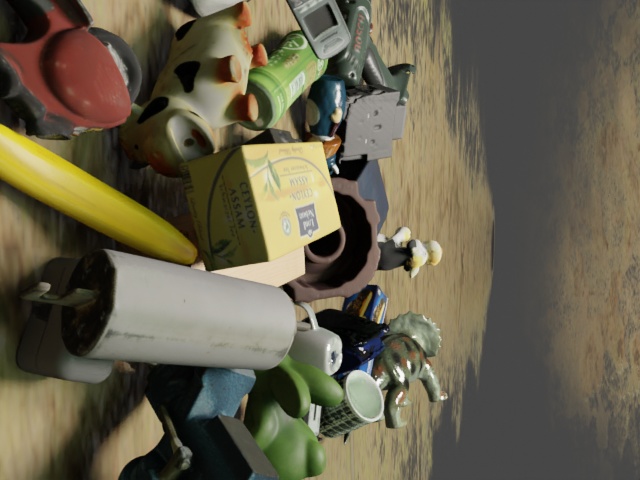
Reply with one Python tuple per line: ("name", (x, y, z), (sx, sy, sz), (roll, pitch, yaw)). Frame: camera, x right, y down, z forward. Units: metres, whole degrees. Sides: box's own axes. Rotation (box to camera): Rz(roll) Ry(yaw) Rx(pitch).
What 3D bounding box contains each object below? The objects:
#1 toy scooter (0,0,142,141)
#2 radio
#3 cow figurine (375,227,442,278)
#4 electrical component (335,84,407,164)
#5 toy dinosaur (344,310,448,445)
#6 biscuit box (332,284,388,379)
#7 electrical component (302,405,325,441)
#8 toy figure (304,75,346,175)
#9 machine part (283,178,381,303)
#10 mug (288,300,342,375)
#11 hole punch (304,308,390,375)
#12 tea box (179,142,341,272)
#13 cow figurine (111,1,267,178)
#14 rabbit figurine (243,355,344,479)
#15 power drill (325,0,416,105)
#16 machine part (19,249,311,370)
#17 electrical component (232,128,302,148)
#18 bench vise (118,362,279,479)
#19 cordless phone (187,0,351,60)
("toy scooter", (-0.211, -0.138, 0.371), (0.183, 0.075, 0.135), (64, 37, -37))
("radio", (0.041, -0.036, 0.884), (0.230, 0.073, 0.130), (-60, 141, -45))
("cow figurine", (0.125, 0.023, 0.947), (0.098, 0.168, 0.068), (-45, 137, -55))
("electrical component", (0.076, -0.189, 0.867), (0.134, 0.058, 0.114), (-15, 125, -27))
("toy dinosaur", (0.143, 0.248, 1.054), (0.404, 0.131, 0.192), (2, 72, -61))
("biscuit box", (0.066, 0.179, 0.955), (0.059, 0.063, 0.202), (52, 47, -51))
("electrical component", (-0.026, 0.242, 0.792), (0.075, 0.048, 0.119), (5, 86, -63))
("toy figure", (0.005, -0.166, 0.805), (0.064, 0.058, 0.154), (-97, -169, -60))
("machine part", (-0.001, -0.002, 0.727), (0.179, 0.056, 0.179), (-4, 99, -24))
("mug", (-0.025, 0.137, 0.723), (0.080, 0.107, 0.109), (5, 90, -65))
("hole punch", (0.039, 0.171, 0.855), (0.142, 0.116, 0.092), (-3, 103, -63))
("tea box", (-0.047, -0.038, 0.505), (0.169, 0.068, 0.098), (-30, 107, -66))
("cow figurine", (-0.126, -0.139, 0.513), (0.085, 0.127, 0.195), (62, 25, -48))
("rabbit figurine", (-0.062, 0.195, 0.635), (0.121, 0.159, 0.170), (-3, 79, -54))
("power drill", (0.091, -0.335, 0.932), (0.207, 0.086, 0.232), (39, 60, -52))
("machine part", (-0.103, 0.060, 0.421), (0.243, 0.079, 0.079), (17, 76, -45))
("electrical component", (-0.068, -0.101, 0.671), (0.045, 0.078, 0.102), (68, 21, 5))
("bench vise", (-0.140, 0.211, 0.468), (0.240, 0.224, 0.128), (-54, 144, 1))
("cordless phone", (-0.054, -0.261, 0.593), (0.184, 0.147, 0.089), (51, 11, -47))
